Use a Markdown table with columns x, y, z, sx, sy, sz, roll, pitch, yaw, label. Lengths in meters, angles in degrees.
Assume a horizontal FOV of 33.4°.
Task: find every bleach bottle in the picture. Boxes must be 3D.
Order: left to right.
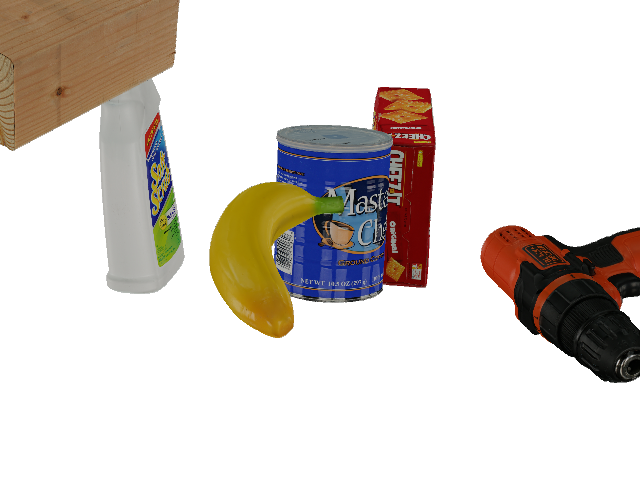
| x | y | z | sx | sy | sz | roll | pitch | yaw | label |
| --- | --- | --- | --- | --- | --- | --- | --- | --- | --- |
| -0.197 | -0.077 | 1.122 | 0.068 | 0.251 | 0.102 | 4 | 26 | 15 | bleach bottle |

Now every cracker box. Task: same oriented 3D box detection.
| x | y | z | sx | sy | sz | roll | pitch | yaw | label |
| --- | --- | --- | --- | --- | --- | --- | --- | --- | --- |
| 0.090 | -0.067 | 1.203 | 0.072 | 0.164 | 0.213 | 2 | 24 | 4 | cracker box |

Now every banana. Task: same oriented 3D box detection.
| x | y | z | sx | sy | sz | roll | pitch | yaw | label |
| --- | --- | --- | --- | --- | --- | --- | --- | --- | --- |
| -0.033 | 0.001 | 0.651 | 0.070 | 0.037 | 0.197 | 2 | 24 | 10 | banana |

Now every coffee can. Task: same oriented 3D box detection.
| x | y | z | sx | sy | sz | roll | pitch | yaw | label |
| --- | --- | --- | --- | --- | --- | --- | --- | --- | --- |
| 0.010 | -0.026 | 0.958 | 0.103 | 0.140 | 0.103 | 2 | 15 | -1 | coffee can |

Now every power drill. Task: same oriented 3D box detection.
| x | y | z | sx | sy | sz | roll | pitch | yaw | label |
| --- | --- | --- | --- | --- | --- | --- | --- | --- | --- |
| 0.228 | 0.029 | 0.748 | 0.187 | 0.057 | 0.184 | -9 | 28 | -15 | power drill |

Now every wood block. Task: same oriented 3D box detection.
| x | y | z | sx | sy | sz | roll | pitch | yaw | label |
| --- | --- | --- | --- | --- | --- | --- | --- | --- | --- |
| -0.227 | -0.173 | 0.949 | 0.090 | 0.091 | 0.205 | 29 | 41 | 20 | wood block |
